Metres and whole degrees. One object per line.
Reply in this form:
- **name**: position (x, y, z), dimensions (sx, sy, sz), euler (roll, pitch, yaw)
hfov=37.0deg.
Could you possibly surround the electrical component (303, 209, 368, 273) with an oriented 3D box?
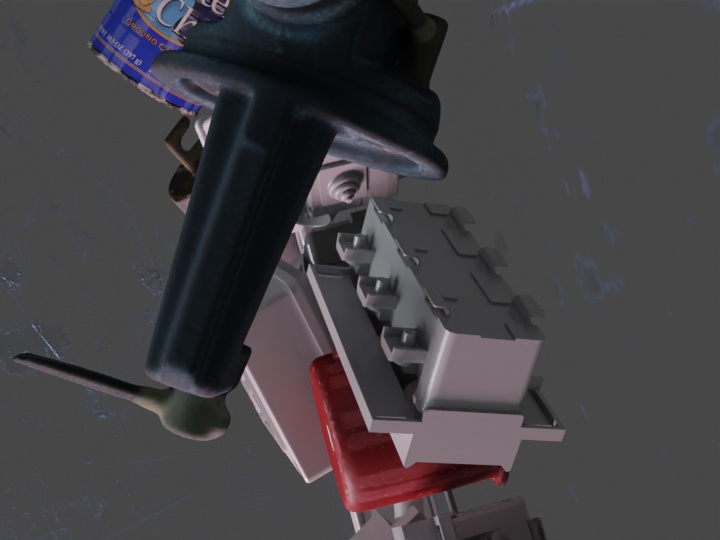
- **electrical component**: position (0.000, 0.000, 0.656), dimensions (0.096, 0.062, 0.061), euler (108, 147, -77)

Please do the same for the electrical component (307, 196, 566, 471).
- **electrical component**: position (0.030, 0.020, 0.448), dimensions (0.121, 0.079, 0.063), euler (-116, 36, -58)

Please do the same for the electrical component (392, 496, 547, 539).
- **electrical component**: position (0.063, 0.170, 0.495), dimensions (0.078, 0.063, 0.121), euler (103, 152, -75)

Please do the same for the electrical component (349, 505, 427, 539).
- **electrical component**: position (0.032, 0.195, 0.640), dimensions (0.063, 0.079, 0.121), euler (42, 174, 33)

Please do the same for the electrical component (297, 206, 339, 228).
- **electrical component**: position (-0.015, -0.072, 0.653), dimensions (0.079, 0.044, 0.077), euler (-9, 56, 49)

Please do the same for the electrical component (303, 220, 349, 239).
- **electrical component**: position (-0.003, 0.017, 0.764), dimensions (0.099, 0.048, 0.099), euler (-119, 17, -65)

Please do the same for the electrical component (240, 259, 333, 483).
- **electrical component**: position (-0.042, 0.054, 0.632), dimensions (0.108, 0.056, 0.109), euler (64, 169, -14)

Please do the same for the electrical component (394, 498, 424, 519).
- **electrical component**: position (0.028, 0.119, 0.652), dimensions (0.043, 0.043, 0.062), euler (95, 172, -69)

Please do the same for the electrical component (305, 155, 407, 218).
- **electrical component**: position (-0.010, -0.077, 0.585), dimensions (0.061, 0.061, 0.096), euler (88, 166, -58)

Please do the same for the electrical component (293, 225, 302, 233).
- **electrical component**: position (-0.058, -0.083, 0.782), dimensions (0.060, 0.108, 0.108), euler (154, 102, -76)

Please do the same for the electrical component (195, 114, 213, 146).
- **electrical component**: position (-0.048, -0.076, 0.713), dimensions (0.048, 0.100, 0.099), euler (-17, 97, 55)

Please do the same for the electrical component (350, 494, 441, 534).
- **electrical component**: position (0.021, 0.169, 0.822), dimensions (0.061, 0.062, 0.096), euler (101, 154, -74)

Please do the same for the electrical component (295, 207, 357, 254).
- **electrical component**: position (-0.028, -0.038, 0.858), dimensions (0.055, 0.047, 0.055), euler (166, 90, -83)
